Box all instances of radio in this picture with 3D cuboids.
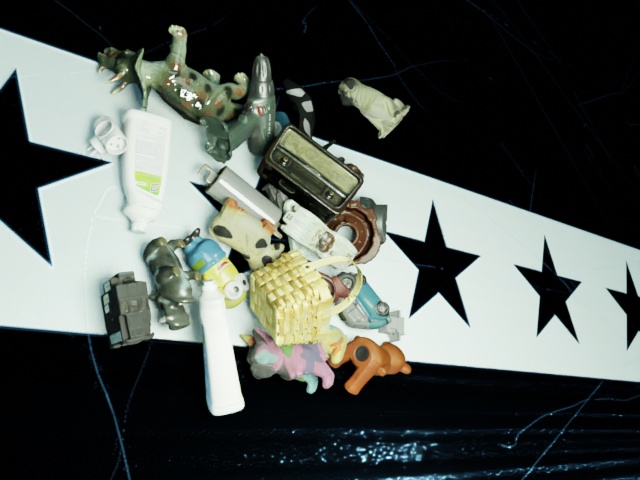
[{"bbox_3d":[-0.025,-0.151,1.257,0.229,0.073,0.131,35,61,-5],"label":"radio"}]

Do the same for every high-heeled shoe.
[{"bbox_3d":[-0.067,-0.291,1.389,0.145,0.086,0.249,-34,80,-12],"label":"high-heeled shoe"}]

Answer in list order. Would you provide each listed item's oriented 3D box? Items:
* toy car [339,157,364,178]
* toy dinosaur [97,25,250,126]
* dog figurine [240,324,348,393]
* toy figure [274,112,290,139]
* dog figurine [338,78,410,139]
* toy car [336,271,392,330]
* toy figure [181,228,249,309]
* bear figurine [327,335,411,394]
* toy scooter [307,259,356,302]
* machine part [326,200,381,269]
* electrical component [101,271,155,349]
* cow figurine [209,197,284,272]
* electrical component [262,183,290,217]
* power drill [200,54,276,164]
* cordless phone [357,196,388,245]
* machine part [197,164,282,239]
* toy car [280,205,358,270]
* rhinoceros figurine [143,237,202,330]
[{"bbox_3d":[0.036,-0.159,1.396,0.089,0.053,0.202,41,51,20],"label":"toy car"},{"bbox_3d":[-0.284,-0.328,1.207,0.404,0.131,0.192,27,75,-33],"label":"toy dinosaur"},{"bbox_3d":[-0.063,0.234,1.180,0.219,0.108,0.191,34,59,-19],"label":"dog figurine"},{"bbox_3d":[-0.097,-0.241,1.338,0.058,0.064,0.154,2,73,-33],"label":"toy figure"},{"bbox_3d":[0.153,-0.402,1.561,0.190,0.121,0.172,44,19,5],"label":"dog figurine"},{"bbox_3d":[0.094,0.162,1.319,0.103,0.109,0.161,-37,89,-20],"label":"toy car"},{"bbox_3d":[-0.223,0.063,1.138,0.082,0.089,0.180,-42,92,-22],"label":"toy figure"},{"bbox_3d":[0.127,0.298,1.305,0.120,0.132,0.195,52,10,32],"label":"bear figurine"},{"bbox_3d":[-0.012,0.121,1.263,0.184,0.075,0.135,20,90,-6],"label":"toy scooter"},{"bbox_3d":[0.064,-0.013,1.333,0.179,0.056,0.179,0,87,-2],"label":"machine part"},{"bbox_3d":[-0.359,0.128,0.995,0.058,0.115,0.134,-5,80,-39],"label":"electrical component"},{"bbox_3d":[-0.153,0.008,1.179,0.195,0.086,0.127,33,99,-20],"label":"cow figurine"},{"bbox_3d":[-0.085,-0.087,1.306,0.075,0.048,0.119,-17,84,-37],"label":"electrical component"},{"bbox_3d":[-0.176,-0.280,1.213,0.207,0.086,0.231,-51,149,-45],"label":"power drill"},{"bbox_3d":[0.079,-0.050,1.405,0.184,0.089,0.146,13,68,-20],"label":"cordless phone"},{"bbox_3d":[-0.172,-0.089,1.225,0.243,0.079,0.079,39,56,-18],"label":"machine part"},{"bbox_3d":[-0.003,-0.004,1.255,0.201,0.056,0.073,36,85,-21],"label":"toy car"},{"bbox_3d":[-0.300,0.083,1.059,0.073,0.112,0.190,12,51,-62],"label":"rhinoceros figurine"}]
